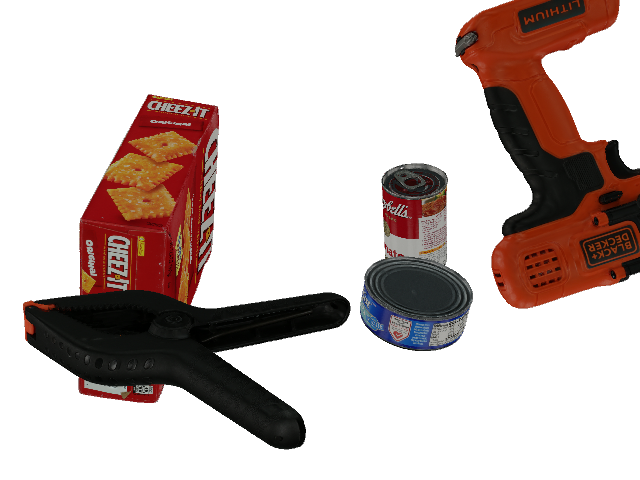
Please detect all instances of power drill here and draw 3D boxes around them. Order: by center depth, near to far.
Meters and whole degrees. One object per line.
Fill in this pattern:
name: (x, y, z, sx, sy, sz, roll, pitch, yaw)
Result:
power drill: (0.176, -0.067, 0.664, 0.184, 0.187, 0.057, -18, -2, -5)

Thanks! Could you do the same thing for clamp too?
clamp: (-0.086, 0.062, 0.685, 0.210, 0.036, 0.164, 10, 24, 15)

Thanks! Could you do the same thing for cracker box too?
cracker box: (-0.135, 0.001, 0.868, 0.072, 0.164, 0.213, 9, 32, 1)

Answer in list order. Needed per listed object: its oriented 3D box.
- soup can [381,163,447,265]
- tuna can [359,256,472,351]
soup can: (0.099, -0.021, 1.118, 0.068, 0.102, 0.068, -3, 34, 2)
tuna can: (0.074, 0.049, 0.839, 0.086, 0.034, 0.086, 7, 31, -4)
